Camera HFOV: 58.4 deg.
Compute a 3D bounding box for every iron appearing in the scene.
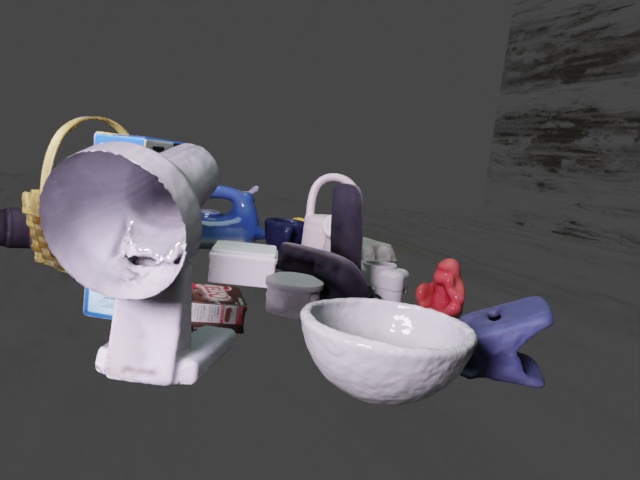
[{"bbox_3d":[-0.245,-0.056,1.233,0.259,0.141,0.118,2,9,-30],"label":"iron"}]

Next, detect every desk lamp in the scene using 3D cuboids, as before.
[{"bbox_3d":[-0.147,0.018,0.515,0.117,0.213,0.203,8,8,8],"label":"desk lamp"}]

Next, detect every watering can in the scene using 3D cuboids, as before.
[{"bbox_3d":[0.023,-0.019,1.002,0.101,0.194,0.172,3,9,-23],"label":"watering can"}]

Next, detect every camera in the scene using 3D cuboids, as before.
[{"bbox_3d":[-0.489,-0.032,0.997,0.137,0.101,0.142,1,10,-36],"label":"camera"}]

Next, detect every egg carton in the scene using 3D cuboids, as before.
[{"bbox_3d":[0.075,0.033,1.134,0.107,0.069,0.149,1,10,-35],"label":"egg carton"}]

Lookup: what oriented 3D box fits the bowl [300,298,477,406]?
[{"bbox_3d":[0.060,0.110,0.542,0.167,0.075,0.167,7,8,-1],"label":"bowl"}]

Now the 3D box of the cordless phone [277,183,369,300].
[{"bbox_3d":[0.008,0.003,0.863,0.147,0.185,0.094,13,10,37],"label":"cordless phone"}]

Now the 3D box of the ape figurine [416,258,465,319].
[{"bbox_3d":[0.188,0.072,0.861,0.076,0.092,0.077,2,9,-30],"label":"ape figurine"}]

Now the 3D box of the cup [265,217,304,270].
[{"bbox_3d":[-0.063,0.011,1.079,0.091,0.095,0.117,6,8,-5],"label":"cup"}]

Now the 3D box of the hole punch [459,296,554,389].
[{"bbox_3d":[0.201,0.105,0.639,0.101,0.091,0.109,8,8,10],"label":"hole punch"}]

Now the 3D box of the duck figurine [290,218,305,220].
[{"bbox_3d":[-0.055,-0.006,1.243,0.105,0.086,0.077,3,9,-25],"label":"duck figurine"}]
